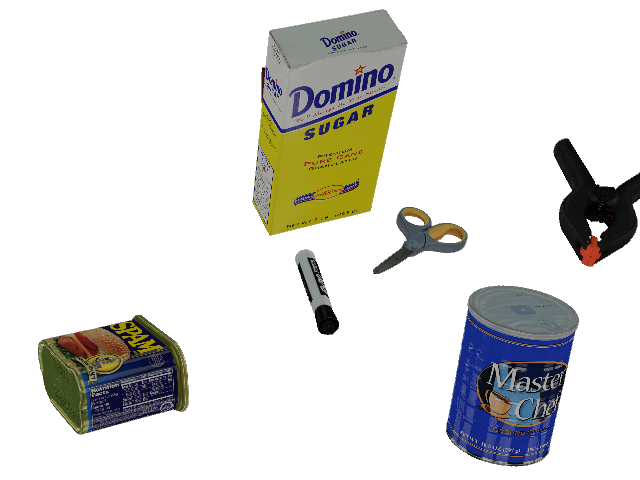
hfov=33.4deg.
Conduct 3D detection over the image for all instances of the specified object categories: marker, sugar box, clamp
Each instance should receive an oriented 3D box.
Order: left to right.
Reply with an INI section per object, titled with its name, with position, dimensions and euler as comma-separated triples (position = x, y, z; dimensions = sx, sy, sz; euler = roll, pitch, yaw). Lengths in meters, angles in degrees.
[marker]
position = -0.004, 0.046, 0.952
dimensions = 0.020, 0.020, 0.121
euler = 0, 30, -12
[sugar box]
position = 0.003, -0.084, 0.799
dimensions = 0.093, 0.048, 0.176
euler = -15, -34, -19
[clamp]
position = 0.285, -0.045, 1.119
dimensions = 0.120, 0.039, 0.171
euler = 17, 45, 21

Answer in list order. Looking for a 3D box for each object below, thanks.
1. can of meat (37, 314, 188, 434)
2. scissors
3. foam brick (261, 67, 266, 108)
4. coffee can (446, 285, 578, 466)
[can of meat]
position = -0.161, 0.102, 0.819
dimensions = 0.083, 0.057, 0.102
euler = -12, 20, -30
[scissors]
position = 0.095, -0.003, 1.234
dimensions = 0.096, 0.016, 0.201
euler = 37, 31, 32
[foam brick]
position = -0.021, -0.160, 1.161
dimensions = 0.078, 0.051, 0.053
euler = 0, 11, -18
[coffee can]
position = 0.181, 0.127, 1.016
dimensions = 0.103, 0.140, 0.103
euler = 6, 22, -3
